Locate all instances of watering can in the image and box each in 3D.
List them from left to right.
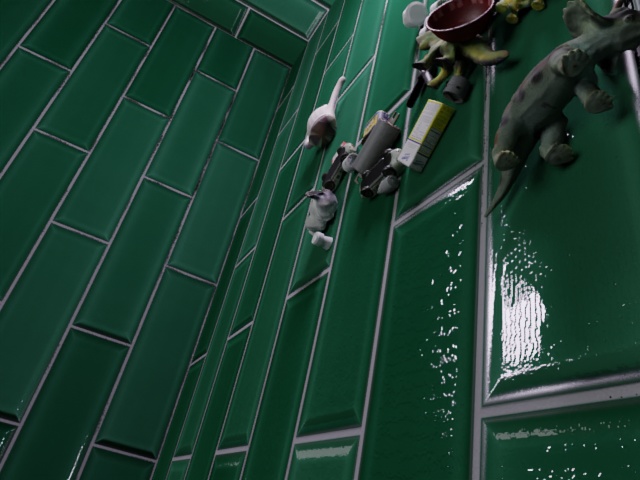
[{"bbox_3d":[0.024,-0.533,2.219,0.343,0.103,0.229,-58,20,21],"label":"watering can"}]

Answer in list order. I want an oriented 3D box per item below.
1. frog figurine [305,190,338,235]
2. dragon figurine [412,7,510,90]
[{"bbox_3d":[0.005,-0.089,1.760,0.138,0.123,0.158,16,118,64],"label":"frog figurine"},{"bbox_3d":[0.364,-0.504,1.276,0.244,0.121,0.412,-59,29,-6],"label":"dragon figurine"}]
